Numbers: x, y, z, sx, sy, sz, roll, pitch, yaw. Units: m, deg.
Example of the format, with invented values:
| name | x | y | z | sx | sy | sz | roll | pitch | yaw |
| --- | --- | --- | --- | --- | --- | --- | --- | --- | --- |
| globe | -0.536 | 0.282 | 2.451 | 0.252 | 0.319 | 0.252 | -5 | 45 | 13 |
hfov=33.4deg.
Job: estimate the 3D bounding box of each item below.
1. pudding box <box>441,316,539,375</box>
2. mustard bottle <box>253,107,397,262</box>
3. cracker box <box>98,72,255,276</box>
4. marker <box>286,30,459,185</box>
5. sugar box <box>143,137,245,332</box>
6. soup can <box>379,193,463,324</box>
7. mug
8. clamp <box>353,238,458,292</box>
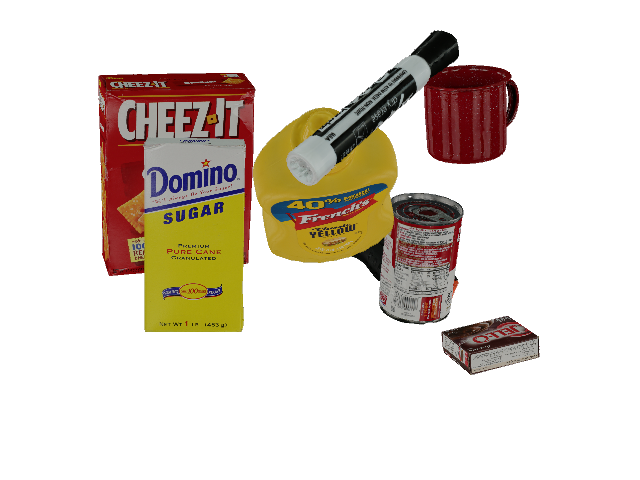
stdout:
| name | x | y | z | sx | sy | sz | roll | pitch | yaw |
| --- | --- | --- | --- | --- | --- | --- | --- | --- | --- |
| pudding box | 0.243 | 0.149 | 1.526 | 0.113 | 0.039 | 0.090 | -14 | 18 | -16 |
| mustard bottle | 0.004 | -0.040 | 0.724 | 0.096 | 0.058 | 0.191 | -9 | -19 | -1 |
| cracker box | -0.159 | -0.073 | 1.183 | 0.164 | 0.214 | 0.072 | -4 | 25 | -17 |
| marker | 0.029 | -0.068 | 0.520 | 0.121 | 0.020 | 0.020 | -43 | 25 | -30 |
| sugar box | -0.116 | -0.005 | 0.982 | 0.093 | 0.176 | 0.048 | 0 | 14 | -5 |
| soup can | 0.090 | 0.017 | 0.964 | 0.068 | 0.102 | 0.068 | 3 | 24 | -2 |
| mug | 0.158 | -0.132 | 1.097 | 0.117 | 0.081 | 0.093 | -20 | 28 | -32 |
| clamp | 0.064 | 0.008 | 1.241 | 0.164 | 0.036 | 0.210 | -25 | 53 | -41 |
